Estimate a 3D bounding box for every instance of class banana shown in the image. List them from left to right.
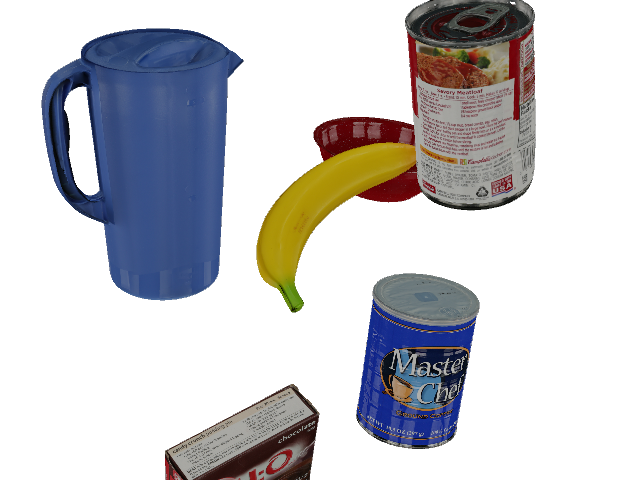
[{"bbox_3d":[0.004,-0.025,0.853,0.069,0.197,0.037,36,-32,4],"label":"banana"}]

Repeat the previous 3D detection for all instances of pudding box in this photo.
[{"bbox_3d":[-0.058,0.165,0.777,0.113,0.090,0.039,-27,55,-29],"label":"pudding box"}]

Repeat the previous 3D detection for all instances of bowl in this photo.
[{"bbox_3d":[0.068,-0.087,1.211,0.162,0.055,0.162,7,27,-4],"label":"bowl"}]

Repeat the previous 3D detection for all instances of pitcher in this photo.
[{"bbox_3d":[-0.160,-0.068,1.002,0.149,0.243,0.144,9,27,13],"label":"pitcher"}]

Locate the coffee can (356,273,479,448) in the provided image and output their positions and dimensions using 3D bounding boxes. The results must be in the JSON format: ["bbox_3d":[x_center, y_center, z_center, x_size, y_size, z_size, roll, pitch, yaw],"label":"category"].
[{"bbox_3d":[0.094,0.116,1.044,0.103,0.140,0.103,6,22,-2],"label":"coffee can"}]

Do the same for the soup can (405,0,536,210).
[{"bbox_3d":[0.084,-0.077,0.590,0.068,0.102,0.068,-5,34,3],"label":"soup can"}]
